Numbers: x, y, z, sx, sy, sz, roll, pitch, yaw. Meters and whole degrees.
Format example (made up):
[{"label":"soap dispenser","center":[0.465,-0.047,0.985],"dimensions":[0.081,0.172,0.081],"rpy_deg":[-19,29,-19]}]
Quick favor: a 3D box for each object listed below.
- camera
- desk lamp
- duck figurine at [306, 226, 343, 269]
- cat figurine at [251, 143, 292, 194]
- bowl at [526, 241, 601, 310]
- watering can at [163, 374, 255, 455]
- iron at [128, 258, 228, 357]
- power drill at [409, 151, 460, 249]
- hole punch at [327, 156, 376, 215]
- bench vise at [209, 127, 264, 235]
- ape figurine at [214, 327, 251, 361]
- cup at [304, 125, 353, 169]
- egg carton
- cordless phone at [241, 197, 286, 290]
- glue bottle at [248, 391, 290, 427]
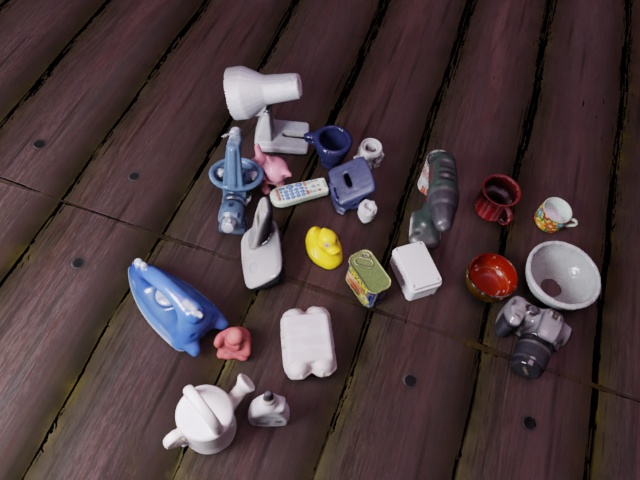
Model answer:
[{"label":"camera","center":[0.436,0.204,1.186],"dimensions":[0.143,0.101,0.137],"rpy_deg":[29,61,11]},{"label":"desk lamp","center":[-0.122,-0.316,1.365],"dimensions":[0.203,0.213,0.118],"rpy_deg":[3,60,-4]},{"label":"duck figurine","center":[0.012,0.005,1.267],"dimensions":[0.078,0.086,0.104],"rpy_deg":[-28,66,-20]},{"label":"cat figurine","center":[-0.119,-0.172,1.338],"dimensions":[0.067,0.118,0.127],"rpy_deg":[-27,66,-19]},{"label":"bowl","center":[0.529,0.090,1.277],"dimensions":[0.167,0.075,0.167],"rpy_deg":[3,60,-4]},{"label":"watering can","center":[-0.197,0.302,1.010],"dimensions":[0.100,0.194,0.173],"rpy_deg":[28,61,11]},{"label":"iron","center":[-0.308,0.107,1.142],"dimensions":[0.258,0.141,0.119],"rpy_deg":[38,63,15]},{"label":"power drill","center":[0.256,-0.071,1.265],"dimensions":[0.075,0.208,0.229],"rpy_deg":[9,59,0]},{"label":"hole punch","center":[0.073,-0.130,1.348],"dimensions":[0.101,0.091,0.108],"rpy_deg":[-12,62,-12]},{"label":"bench vise","center":[-0.175,-0.125,1.245],"dimensions":[0.121,0.220,0.207],"rpy_deg":[-10,61,-11]},{"label":"ape figurine","center":[-0.168,0.200,1.131],"dimensions":[0.077,0.092,0.076],"rpy_deg":[40,64,17]},{"label":"cup","center":[0.016,-0.220,1.393],"dimensions":[0.117,0.095,0.092],"rpy_deg":[12,59,1]},{"label":"egg carton","center":[-0.025,0.207,1.155],"dimensions":[0.107,0.069,0.150],"rpy_deg":[-4,60,-8]},{"label":"cordless phone","center":[-0.118,0.008,1.194],"dimensions":[0.094,0.185,0.147],"rpy_deg":[-8,61,-10]},{"label":"glue bottle","center":[-0.092,0.300,1.034],"dimensions":[0.078,0.173,0.037],"rpy_deg":[3,60,-4]}]
